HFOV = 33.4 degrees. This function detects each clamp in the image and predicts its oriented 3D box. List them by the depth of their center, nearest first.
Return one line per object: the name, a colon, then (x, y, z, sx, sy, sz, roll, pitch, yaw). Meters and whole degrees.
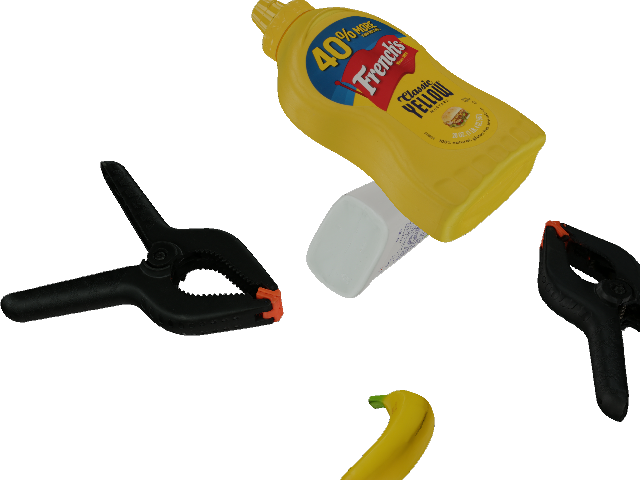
clamp: (0.215, 0.048, 0.742, 0.120, 0.039, 0.171, -3, 45, -19)
clamp: (-0.124, 0.013, 0.838, 0.210, 0.164, 0.036, 11, -35, 13)

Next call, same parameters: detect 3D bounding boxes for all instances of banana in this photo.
banana: (0.057, 0.167, 0.873, 0.070, 0.037, 0.197, -31, 6, 20)

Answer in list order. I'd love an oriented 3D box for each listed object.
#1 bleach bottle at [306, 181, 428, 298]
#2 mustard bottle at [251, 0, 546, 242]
bleach bottle: (0.090, -0.030, 1.069, 0.068, 0.103, 0.250, 39, 34, 16)
mustard bottle: (0.032, -0.086, 0.634, 0.096, 0.192, 0.058, -38, -22, -32)
